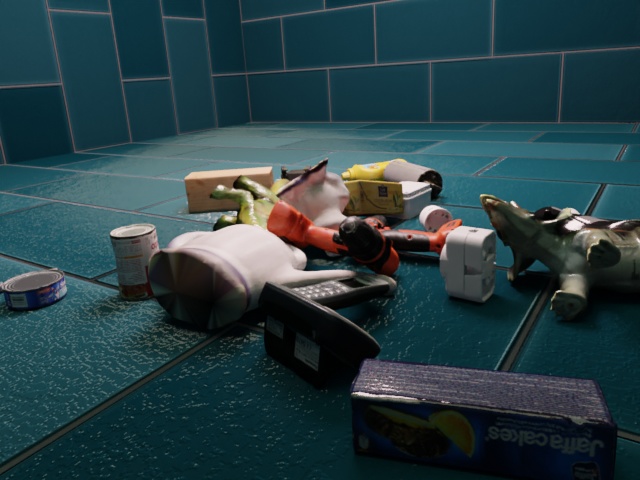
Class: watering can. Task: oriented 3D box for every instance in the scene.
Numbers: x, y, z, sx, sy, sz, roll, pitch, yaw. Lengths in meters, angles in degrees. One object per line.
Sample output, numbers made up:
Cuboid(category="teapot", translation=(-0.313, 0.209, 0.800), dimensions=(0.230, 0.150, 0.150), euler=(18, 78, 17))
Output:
Cuboid(category="watering can", translation=(-0.083, 0.047, 0.721), dimensions=(0.349, 0.102, 0.227), euler=(13, 20, 22))

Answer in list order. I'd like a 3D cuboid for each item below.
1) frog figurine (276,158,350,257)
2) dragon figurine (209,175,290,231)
Cuboid(category="frog figurine", translation=(0.003, -0.047, 0.930), dimensions=(0.139, 0.159, 0.121), euler=(-36, 5, -31))
Cuboid(category="dragon figurine", translation=(-0.073, -0.047, 1.056), dimensions=(0.244, 0.120, 0.416), euler=(22, 28, 19))
